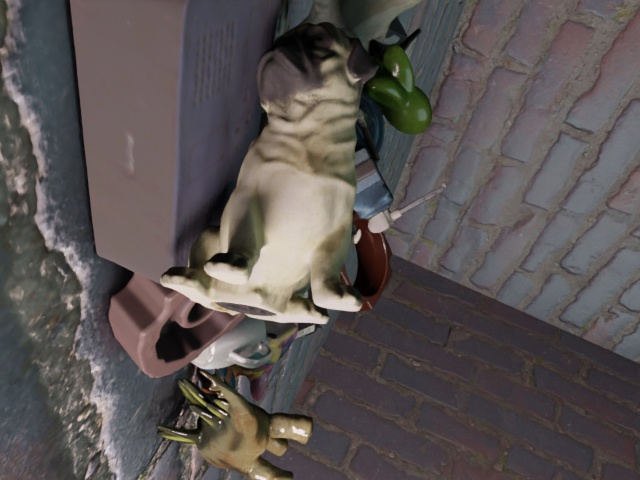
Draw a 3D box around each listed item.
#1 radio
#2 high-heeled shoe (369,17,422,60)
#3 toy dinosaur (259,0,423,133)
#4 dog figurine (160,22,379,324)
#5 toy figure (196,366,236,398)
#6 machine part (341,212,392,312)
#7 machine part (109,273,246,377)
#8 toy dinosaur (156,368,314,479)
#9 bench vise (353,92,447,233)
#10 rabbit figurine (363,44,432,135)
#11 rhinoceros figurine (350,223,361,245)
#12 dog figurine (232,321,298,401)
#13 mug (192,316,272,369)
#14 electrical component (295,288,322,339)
[{"bbox_3d":[-0.097,-0.087,0.385,0.131,0.073,0.229,-57,169,-47],"label":"radio"},{"bbox_3d":[0.086,-0.326,0.922,0.145,0.086,0.248,-36,169,32],"label":"high-heeled shoe"},{"bbox_3d":[-0.027,-0.124,0.570,0.404,0.131,0.192,120,-11,-50],"label":"toy dinosaur"},{"bbox_3d":[-0.030,-0.043,0.400,0.172,0.121,0.190,-19,-124,52],"label":"dog figurine"},{"bbox_3d":[-0.161,0.213,0.830,0.058,0.064,0.154,-30,154,-20],"label":"toy figure"},{"bbox_3d":[0.070,0.042,1.198,0.201,0.087,0.200,-53,125,-40],"label":"machine part"},{"bbox_3d":[-0.121,0.051,0.525,0.179,0.056,0.179,-43,161,-19],"label":"machine part"},{"bbox_3d":[-0.119,0.264,0.733,0.471,0.199,0.105,119,-8,-55],"label":"toy dinosaur"},{"bbox_3d":[0.050,-0.117,0.734,0.129,0.223,0.240,-41,176,13],"label":"bench vise"},{"bbox_3d":[0.095,-0.225,0.811,0.159,0.170,0.121,86,29,-73],"label":"rabbit figurine"},{"bbox_3d":[-0.002,-0.003,0.965,0.190,0.073,0.112,-7,132,-54],"label":"rhinoceros figurine"},{"bbox_3d":[-0.114,0.191,0.910,0.219,0.108,0.191,-67,172,26],"label":"dog figurine"},{"bbox_3d":[-0.126,0.140,0.726,0.107,0.110,0.080,-13,135,-62],"label":"mug"},{"bbox_3d":[-0.053,0.128,1.025,0.115,0.058,0.134,-18,130,-27],"label":"electrical component"}]
